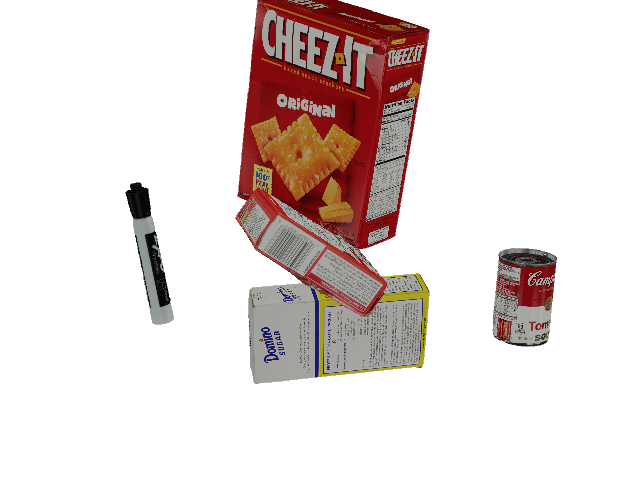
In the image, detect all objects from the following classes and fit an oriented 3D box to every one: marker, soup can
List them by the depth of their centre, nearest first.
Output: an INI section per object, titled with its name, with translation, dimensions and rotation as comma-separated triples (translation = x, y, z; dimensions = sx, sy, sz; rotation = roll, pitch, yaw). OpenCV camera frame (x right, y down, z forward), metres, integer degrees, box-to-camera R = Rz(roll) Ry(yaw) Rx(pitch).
[marker]
translation = -0.143, 0.011, 0.891
dimensions = 0.020, 0.121, 0.020
rotation = -8, 15, 2
[soup can]
translation = 0.241, 0.067, 1.265
dimensions = 0.068, 0.102, 0.068
rotation = 2, 15, -1

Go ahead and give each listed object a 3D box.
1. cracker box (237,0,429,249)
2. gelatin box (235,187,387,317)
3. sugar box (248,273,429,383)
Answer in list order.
[cracker box]
translation = 0.006, -0.118, 1.036
dimensions = 0.164, 0.214, 0.071
rotation = 25, 31, 33
[gelatin box]
translation = -0.007, 0.007, 0.683
dimensions = 0.089, 0.030, 0.073
rotation = 33, 6, -20
[sugar box]
translation = 0.017, 0.087, 1.066
dimensions = 0.176, 0.093, 0.048
rotation = -3, 27, -7
